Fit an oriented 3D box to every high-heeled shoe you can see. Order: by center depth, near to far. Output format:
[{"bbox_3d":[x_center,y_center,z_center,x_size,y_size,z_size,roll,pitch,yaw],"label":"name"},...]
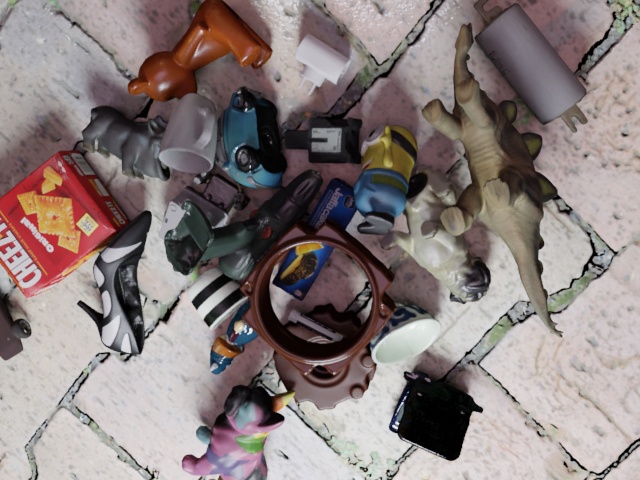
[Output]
[{"bbox_3d":[-0.315,0.081,0.920,0.145,0.086,0.248,37,106,-3],"label":"high-heeled shoe"}]

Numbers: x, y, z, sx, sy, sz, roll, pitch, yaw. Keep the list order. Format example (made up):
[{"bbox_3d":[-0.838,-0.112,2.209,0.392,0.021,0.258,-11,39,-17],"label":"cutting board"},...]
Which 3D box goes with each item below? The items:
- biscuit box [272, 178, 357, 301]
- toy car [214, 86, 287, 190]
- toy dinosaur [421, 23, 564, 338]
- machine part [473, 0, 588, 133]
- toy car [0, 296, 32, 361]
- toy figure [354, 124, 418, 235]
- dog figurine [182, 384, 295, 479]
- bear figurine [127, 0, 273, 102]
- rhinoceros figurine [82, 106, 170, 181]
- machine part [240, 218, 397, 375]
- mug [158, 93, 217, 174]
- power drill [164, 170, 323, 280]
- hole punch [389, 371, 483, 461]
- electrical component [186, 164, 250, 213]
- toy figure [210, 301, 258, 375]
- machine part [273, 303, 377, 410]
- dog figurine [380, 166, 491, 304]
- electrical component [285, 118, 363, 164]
[{"bbox_3d":[-0.002,-0.003,0.878,0.063,0.059,0.202,31,101,1],"label":"biscuit box"},{"bbox_3d":[-0.122,-0.153,0.851,0.103,0.109,0.161,-10,89,26],"label":"toy car"},{"bbox_3d":[0.263,-0.072,0.762,0.105,0.198,0.471,-10,92,47],"label":"toy dinosaur"},{"bbox_3d":[0.310,-0.258,0.794,0.079,0.079,0.243,-39,94,11],"label":"machine part"},{"bbox_3d":[-0.599,0.121,0.971,0.089,0.053,0.202,-33,90,0],"label":"toy car"},{"bbox_3d":[0.099,-0.092,0.813,0.089,0.180,0.082,27,148,-34],"label":"toy figure"},{"bbox_3d":[-0.114,0.338,0.897,0.219,0.108,0.191,-37,98,23],"label":"dog figurine"},{"bbox_3d":[-0.189,-0.268,0.831,0.132,0.120,0.196,44,103,-5],"label":"bear figurine"},{"bbox_3d":[-0.294,-0.156,0.888,0.190,0.073,0.112,25,90,4],"label":"rhinoceros figurine"},{"bbox_3d":[-0.002,0.084,0.809,0.201,0.087,0.201,42,100,2],"label":"machine part"},{"bbox_3d":[-0.190,-0.168,0.808,0.081,0.109,0.107,14,69,-28],"label":"mug"},{"bbox_3d":[-0.119,-0.023,0.813,0.086,0.207,0.232,50,122,15],"label":"power drill"},{"bbox_3d":[0.185,0.293,0.899,0.142,0.092,0.116,23,71,5],"label":"hole punch"},{"bbox_3d":[-0.169,-0.078,0.894,0.102,0.045,0.078,39,99,0],"label":"electrical component"},{"bbox_3d":[-0.141,0.166,0.919,0.064,0.058,0.154,32,105,-39],"label":"toy figure"},{"bbox_3d":[0.008,0.199,0.911,0.179,0.056,0.179,1,98,8],"label":"machine part"},{"bbox_3d":[0.201,-0.008,0.852,0.190,0.121,0.172,35,65,-32],"label":"dog figurine"},{"bbox_3d":[0.005,-0.157,0.856,0.119,0.048,0.074,2,97,30],"label":"electrical component"}]
